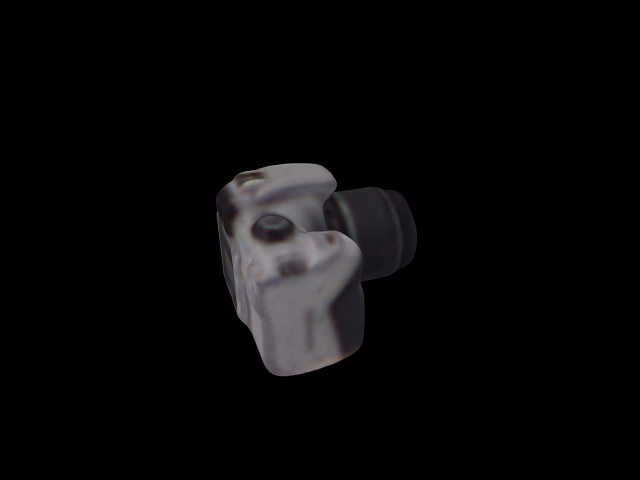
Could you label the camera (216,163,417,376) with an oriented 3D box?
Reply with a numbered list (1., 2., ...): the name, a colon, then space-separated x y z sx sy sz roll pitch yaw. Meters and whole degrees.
1. camera: 0.004 0.001 0.400 0.137 0.101 0.142 -11 32 -18
